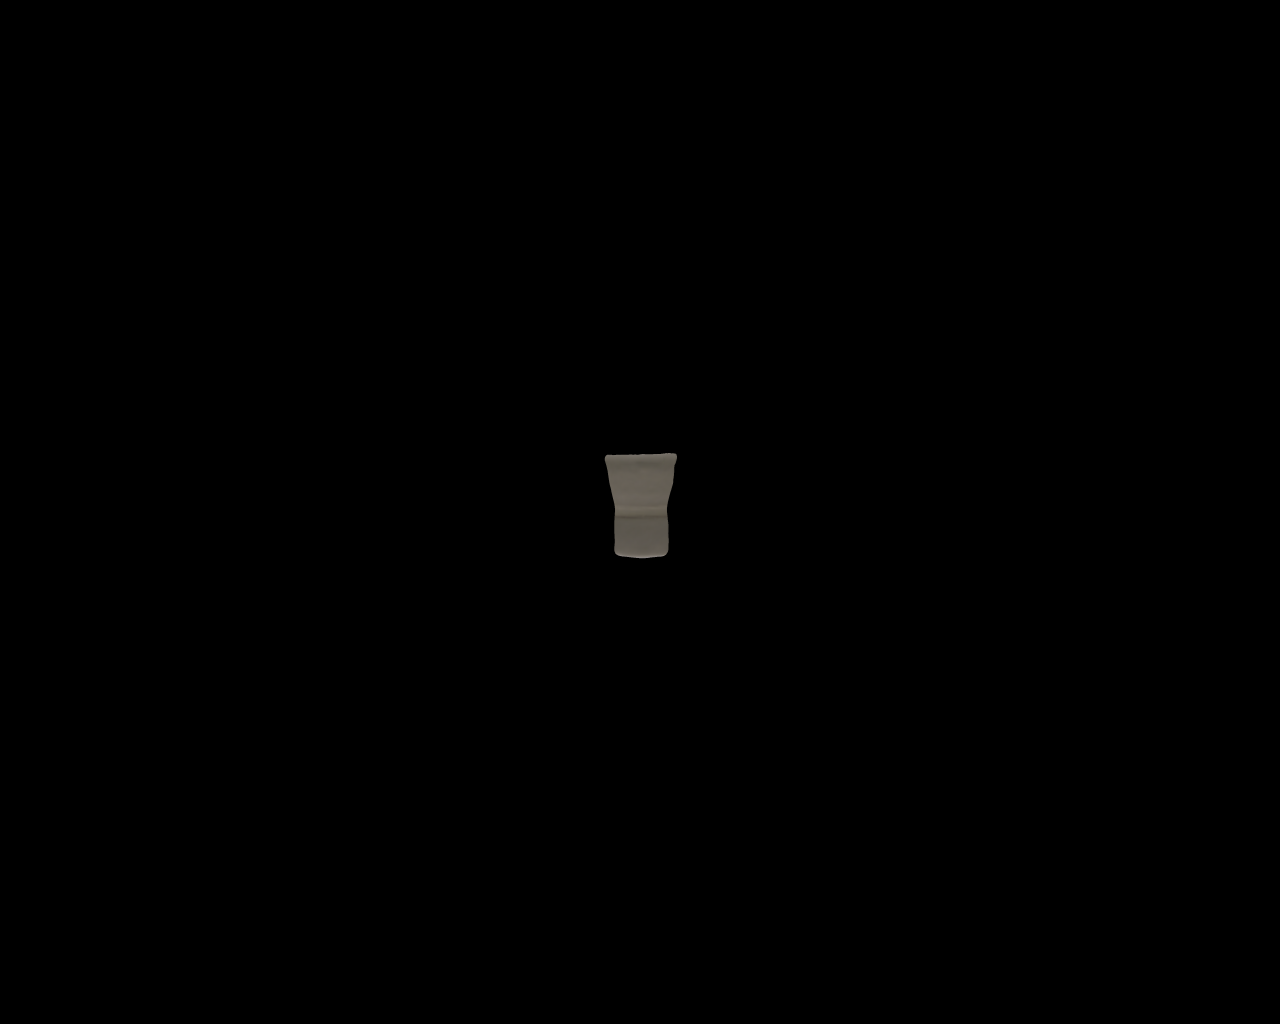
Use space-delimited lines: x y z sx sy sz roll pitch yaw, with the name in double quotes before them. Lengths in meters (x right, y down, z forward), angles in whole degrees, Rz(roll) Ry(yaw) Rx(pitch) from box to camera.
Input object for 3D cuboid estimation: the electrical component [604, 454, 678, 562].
"electrical component" 0.001 -0.003 0.650 0.044 0.065 0.044 0 2 0
